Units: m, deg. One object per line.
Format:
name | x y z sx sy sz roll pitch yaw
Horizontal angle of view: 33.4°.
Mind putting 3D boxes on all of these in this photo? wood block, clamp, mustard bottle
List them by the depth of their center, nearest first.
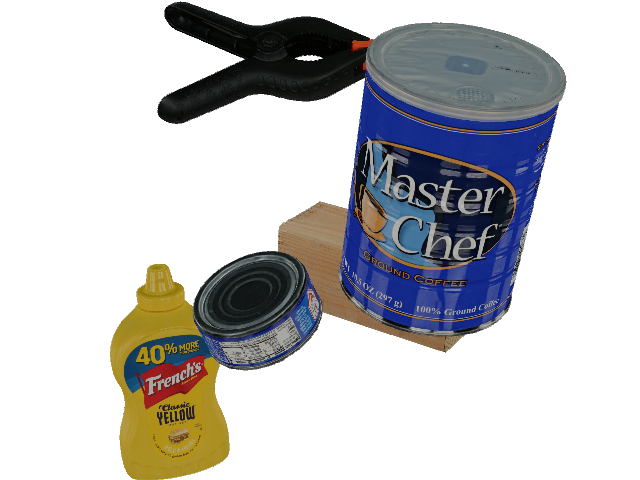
clamp | -0.046 -0.147 0.824 0.171 0.120 0.039 -7 -30 -9
mustard bottle | -0.134 0.112 0.938 0.096 0.192 0.058 -8 20 -16
wood block | 0.063 0.035 1.144 0.206 0.091 0.090 17 29 28

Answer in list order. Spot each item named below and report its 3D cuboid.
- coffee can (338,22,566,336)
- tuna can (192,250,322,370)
coffee can | 0.068 -0.034 0.583 0.102 0.140 0.103 4 34 -3
tuna can | -0.044 0.046 0.735 0.086 0.033 0.086 -15 37 12
